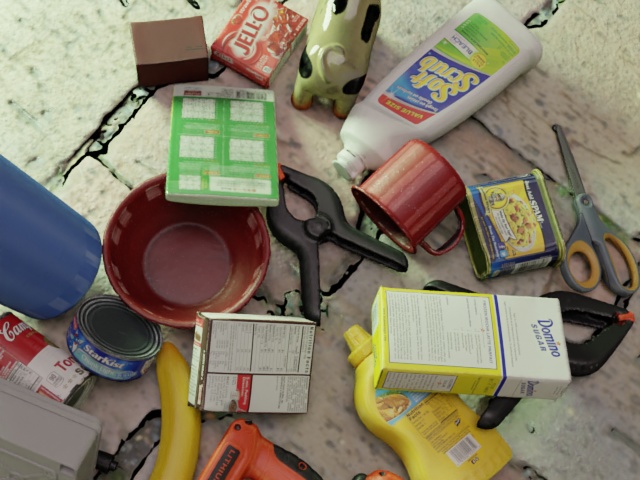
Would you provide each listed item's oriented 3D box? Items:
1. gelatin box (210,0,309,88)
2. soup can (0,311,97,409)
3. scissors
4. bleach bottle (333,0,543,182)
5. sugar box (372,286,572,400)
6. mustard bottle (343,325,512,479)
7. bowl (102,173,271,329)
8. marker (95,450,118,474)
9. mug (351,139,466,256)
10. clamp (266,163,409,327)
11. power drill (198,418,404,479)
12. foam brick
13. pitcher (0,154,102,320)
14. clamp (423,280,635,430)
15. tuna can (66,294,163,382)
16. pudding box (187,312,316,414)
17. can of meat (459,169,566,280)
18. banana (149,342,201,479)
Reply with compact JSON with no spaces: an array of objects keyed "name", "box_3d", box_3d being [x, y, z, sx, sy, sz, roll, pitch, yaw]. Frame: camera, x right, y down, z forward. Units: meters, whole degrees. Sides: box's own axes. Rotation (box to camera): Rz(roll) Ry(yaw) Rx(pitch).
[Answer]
[{"name":"gelatin box","box_3d":[-0.065,-0.218,1.151,0.073,0.030,0.089,30,70,5]},{"name":"soup can","box_3d":[-0.267,0.123,0.987,0.102,0.068,0.068,35,70,6]},{"name":"scissors","box_3d":[0.266,-0.026,1.121,0.096,0.016,0.202,-19,72,-26]},{"name":"bleach bottle","box_3d":[0.116,-0.148,1.131,0.102,0.068,0.250,45,75,7]},{"name":"sugar box","box_3d":[0.139,0.096,0.995,0.176,0.048,0.093,6,54,-7]},{"name":"mustard bottle","box_3d":[0.088,0.159,1.017,0.096,0.058,0.192,-33,77,-27]},{"name":"bowl","box_3d":[-0.130,0.015,1.047,0.162,0.055,0.162,2,70,-6]},{"name":"marker","box_3d":[-0.245,0.188,0.992,0.121,0.020,0.020,22,69,2]},{"name":"mug","box_3d":[0.099,-0.038,1.068,0.081,0.093,0.117,-44,99,-7]},{"name":"clamp","box_3d":[-0.007,0.001,1.076,0.120,0.039,0.171,-38,75,-23]},{"name":"power drill","box_3d":[-0.030,0.264,0.970,0.187,0.057,0.184,29,66,2]},{"name":"foam brick","box_3d":[-0.158,-0.198,1.123,0.078,0.051,0.053,-7,72,-9]},{"name":"pitcher","box_3d":[-0.316,-0.026,0.947,0.145,0.242,0.149,-24,52,22]},{"name":"clamp","box_3d":[0.217,0.106,1.050,0.209,0.036,0.164,-2,54,-13]},{"name":"tuna can","box_3d":[-0.193,0.092,1.001,0.086,0.034,0.086,24,29,-15]},{"name":"pudding box","box_3d":[-0.062,0.116,0.997,0.113,0.039,0.090,5,91,-28]},{"name":"can of meat","box_3d":[0.193,-0.014,1.093,0.084,0.057,0.102,-11,72,-8]},{"name":"banana","box_3d":[-0.146,0.193,0.992,0.069,0.037,0.197,17,70,-2]}]
